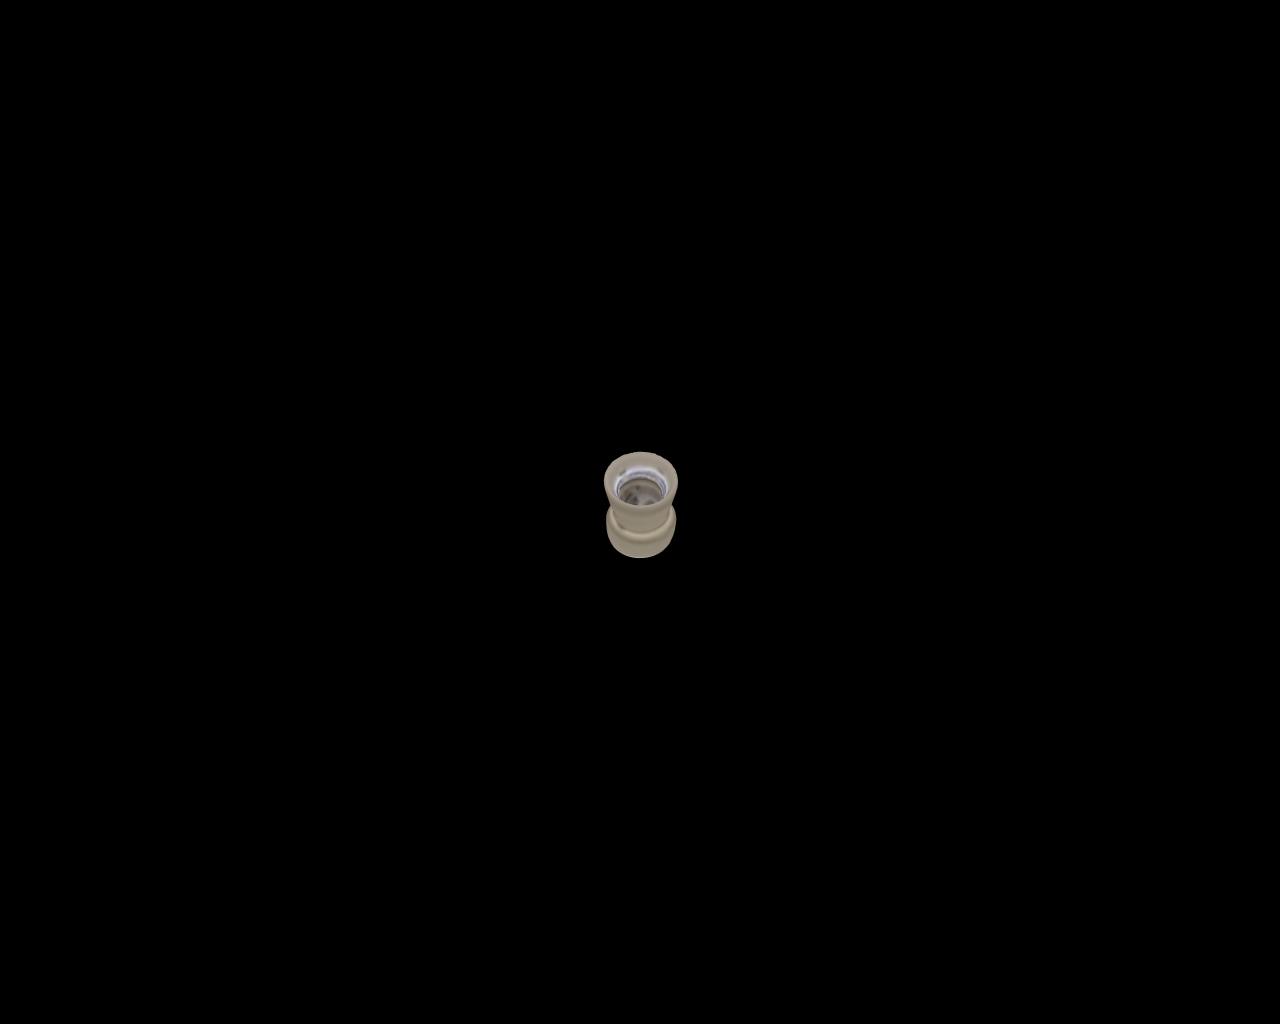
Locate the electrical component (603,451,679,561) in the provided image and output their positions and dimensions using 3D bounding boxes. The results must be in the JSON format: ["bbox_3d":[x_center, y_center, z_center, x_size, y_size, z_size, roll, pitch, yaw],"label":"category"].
[{"bbox_3d":[0.001,-0.003,0.650,0.045,0.045,0.055,0,-39,0],"label":"electrical component"}]
